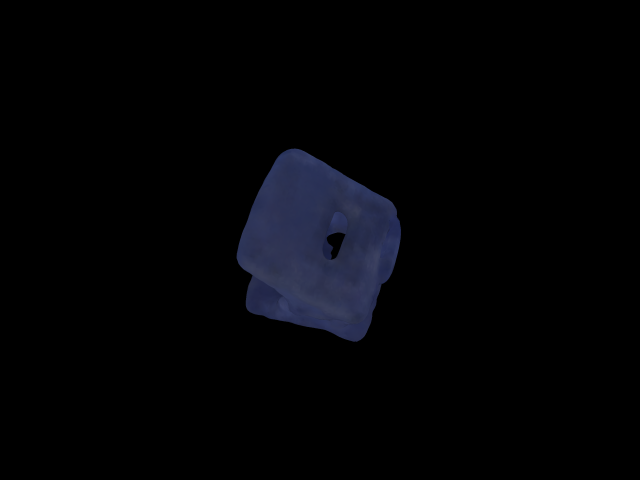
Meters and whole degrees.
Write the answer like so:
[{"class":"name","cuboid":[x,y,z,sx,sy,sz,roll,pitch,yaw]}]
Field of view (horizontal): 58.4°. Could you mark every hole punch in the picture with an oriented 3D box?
[{"class":"hole punch","cuboid":[0.004,0.001,0.400,0.101,0.091,0.109,14,58,9]}]
